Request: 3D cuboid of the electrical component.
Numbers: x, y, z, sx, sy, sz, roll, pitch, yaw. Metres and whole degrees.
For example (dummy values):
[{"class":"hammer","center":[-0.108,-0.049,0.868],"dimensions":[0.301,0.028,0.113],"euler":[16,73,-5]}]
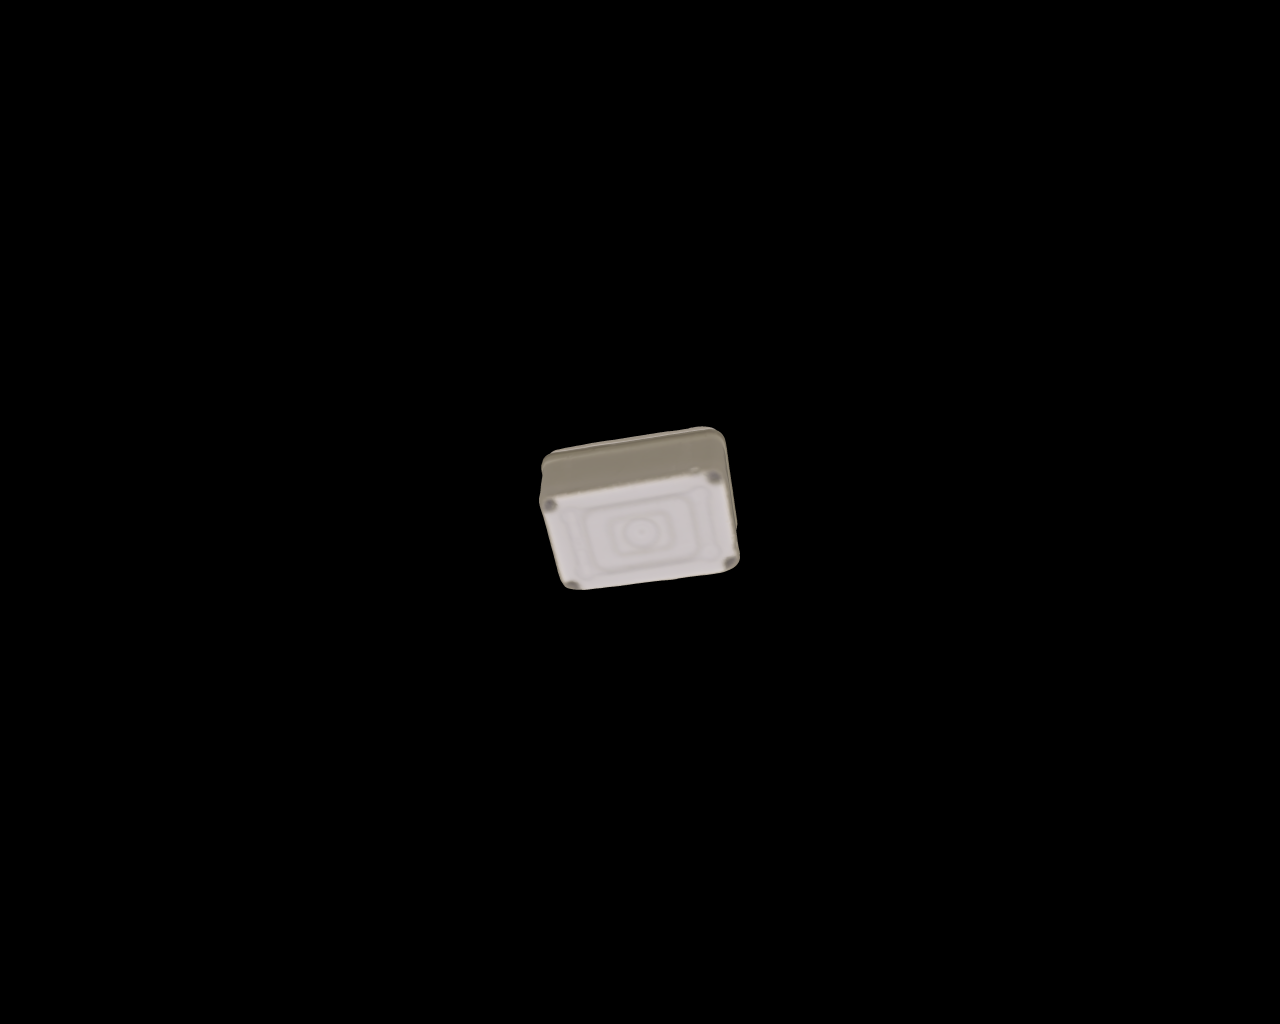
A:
[{"class":"electrical component","center":[0.001,-0.003,0.650],"dimensions":[0.113,0.078,0.057],"euler":[-8,34,5]}]
